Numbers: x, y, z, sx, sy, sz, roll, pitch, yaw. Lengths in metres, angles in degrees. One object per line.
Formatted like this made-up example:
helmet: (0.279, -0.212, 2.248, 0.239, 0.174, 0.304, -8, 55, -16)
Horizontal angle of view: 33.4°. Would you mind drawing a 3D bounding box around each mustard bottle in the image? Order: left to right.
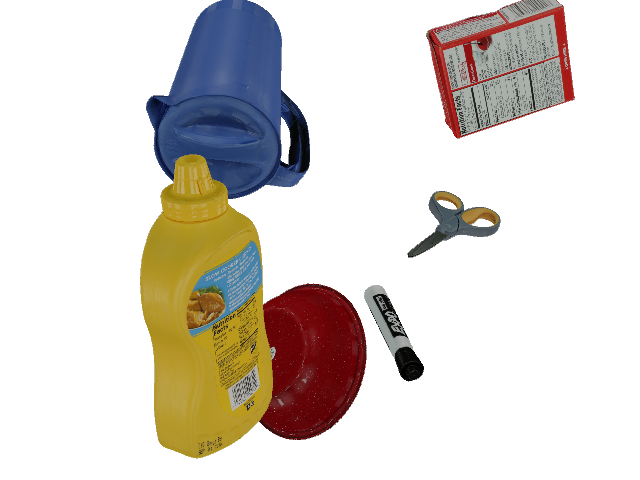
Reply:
mustard bottle: (-0.074, 0.037, 0.683, 0.058, 0.192, 0.096, 14, 31, 30)

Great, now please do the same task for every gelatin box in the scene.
gelatin box: (0.122, -0.118, 0.720, 0.089, 0.073, 0.030, -18, 37, 1)

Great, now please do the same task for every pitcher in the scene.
pitcher: (-0.094, -0.163, 1.191, 0.145, 0.149, 0.242, -9, 39, 11)

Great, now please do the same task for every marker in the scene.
marker: (0.058, 0.073, 0.850, 0.020, 0.020, 0.121, 0, 28, -13)

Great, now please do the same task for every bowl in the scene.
bowl: (-0.034, 0.117, 1.075, 0.162, 0.162, 0.055, 0, -14, 39)

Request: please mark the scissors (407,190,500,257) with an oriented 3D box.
scissors: (0.132, -0.021, 1.223, 0.201, 0.016, 0.096, -12, 40, -46)
